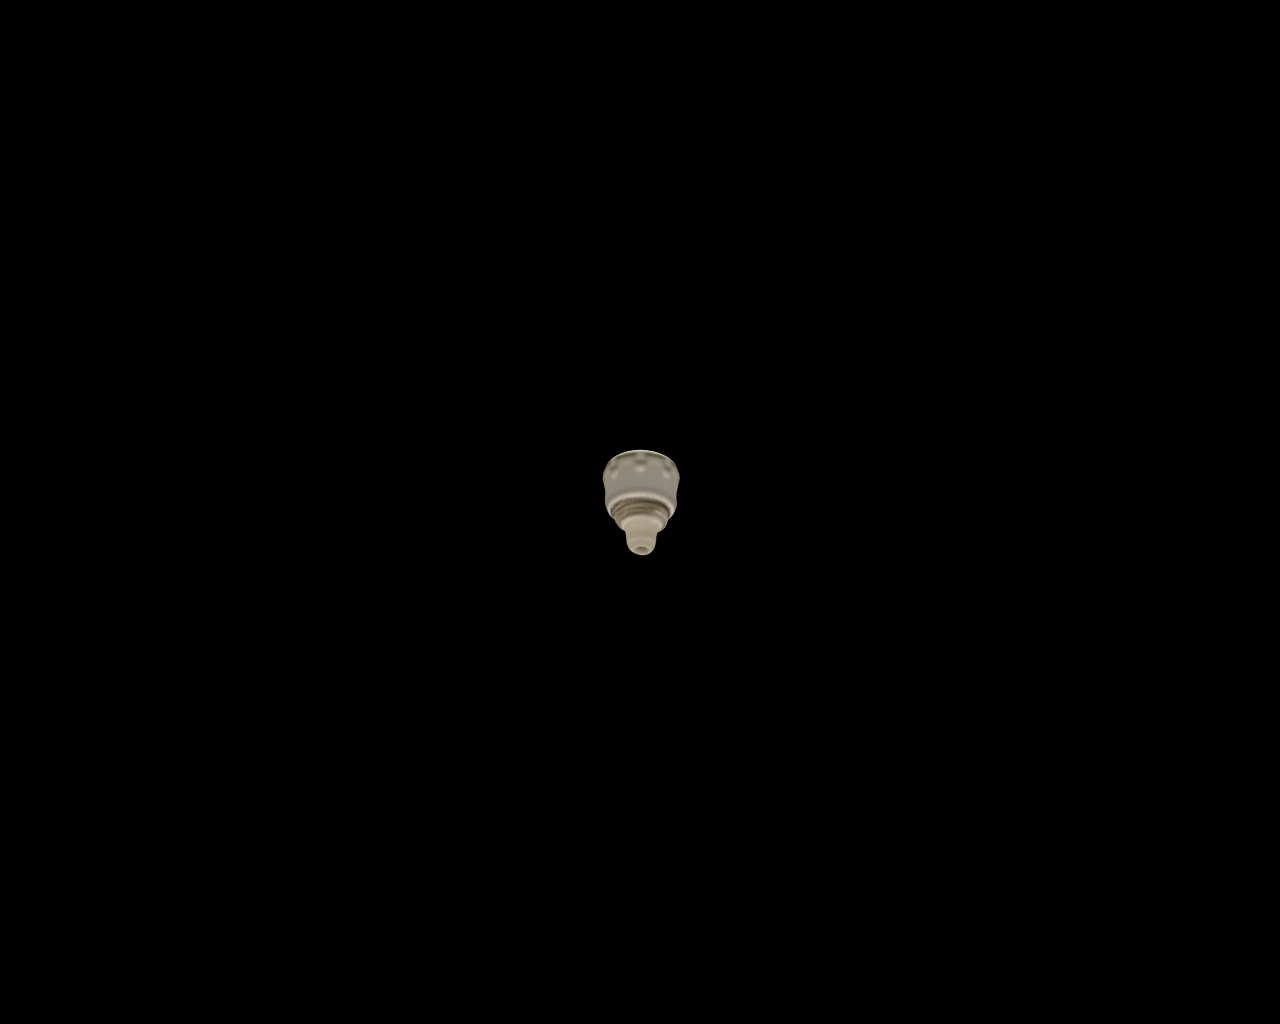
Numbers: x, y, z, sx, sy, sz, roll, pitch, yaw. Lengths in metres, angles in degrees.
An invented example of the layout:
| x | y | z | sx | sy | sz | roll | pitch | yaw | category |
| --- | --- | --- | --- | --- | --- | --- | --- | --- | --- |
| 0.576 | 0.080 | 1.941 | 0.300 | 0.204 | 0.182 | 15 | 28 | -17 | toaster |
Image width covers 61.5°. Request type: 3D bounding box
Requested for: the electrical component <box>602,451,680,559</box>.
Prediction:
| x | y | z | sx | sy | sz | roll | pitch | yaw | category |
| --- | --- | --- | --- | --- | --- | --- | --- | --- | --- |
| 0.001 | -0.003 | 0.650 | 0.048 | 0.062 | 0.048 | 0 | -31 | 0 | electrical component |
